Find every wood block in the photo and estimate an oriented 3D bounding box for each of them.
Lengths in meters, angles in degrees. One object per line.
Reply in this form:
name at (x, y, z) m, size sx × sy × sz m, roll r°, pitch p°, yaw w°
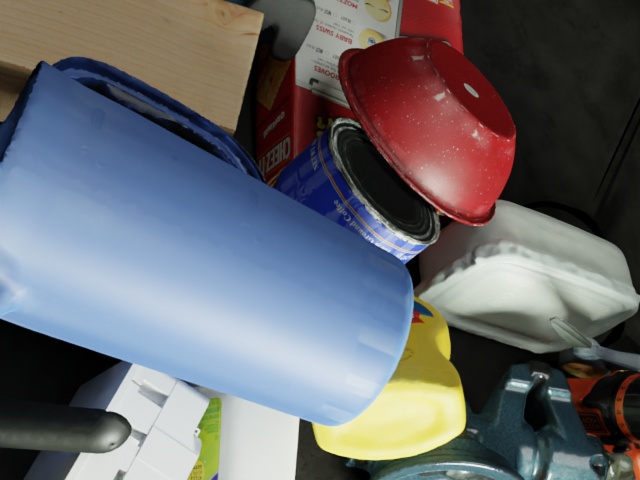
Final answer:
wood block at (-0.152, -0.120, 0.689) m, size 0.206 × 0.090 × 0.091 m, roll 16°, pitch 68°, yaw -9°

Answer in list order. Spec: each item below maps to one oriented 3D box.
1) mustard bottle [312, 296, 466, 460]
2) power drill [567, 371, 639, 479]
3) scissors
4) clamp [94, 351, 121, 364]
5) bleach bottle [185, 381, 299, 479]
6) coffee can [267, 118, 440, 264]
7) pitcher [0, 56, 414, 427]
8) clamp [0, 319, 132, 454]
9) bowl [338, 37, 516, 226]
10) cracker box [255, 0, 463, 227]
mustard bottle at (0.044, 0.079, 0.742) m, size 0.096 × 0.191 × 0.058 m, roll -9°, pitch 109°, yaw 4°
power drill at (0.267, 0.188, 0.823) m, size 0.057 × 0.185 × 0.187 m, roll -27°, pitch 97°, yaw -26°
scissors at (0.226, 0.088, 0.828) m, size 0.096 × 0.201 × 0.016 m, roll 6°, pitch 75°, yaw 13°
clamp at (-0.175, -0.007, 0.695) m, size 0.171 × 0.039 × 0.120 m, roll 32°, pitch 58°, yaw -18°
bleach bottle at (-0.058, 0.204, 0.648) m, size 0.068 × 0.103 × 0.251 m, roll 18°, pitch 62°, yaw -35°
coffee can at (-0.005, 0.001, 0.719) m, size 0.102 × 0.140 × 0.103 m, roll 37°, pitch 29°, yaw -25°
pitcher at (-0.073, 0.005, 0.589) m, size 0.242 × 0.145 × 0.149 m, roll 25°, pitch 91°, yaw -21°
clamp at (-0.221, 0.081, 0.596) m, size 0.210 × 0.036 × 0.165 m, roll -17°, pitch 44°, yaw -8°
bowl at (0.088, -0.090, 0.756) m, size 0.162 × 0.055 × 0.162 m, roll 35°, pitch 31°, yaw -25°
cracker box at (0.033, -0.124, 0.855) m, size 0.164 × 0.072 × 0.213 m, roll 11°, pitch 67°, yaw -28°
